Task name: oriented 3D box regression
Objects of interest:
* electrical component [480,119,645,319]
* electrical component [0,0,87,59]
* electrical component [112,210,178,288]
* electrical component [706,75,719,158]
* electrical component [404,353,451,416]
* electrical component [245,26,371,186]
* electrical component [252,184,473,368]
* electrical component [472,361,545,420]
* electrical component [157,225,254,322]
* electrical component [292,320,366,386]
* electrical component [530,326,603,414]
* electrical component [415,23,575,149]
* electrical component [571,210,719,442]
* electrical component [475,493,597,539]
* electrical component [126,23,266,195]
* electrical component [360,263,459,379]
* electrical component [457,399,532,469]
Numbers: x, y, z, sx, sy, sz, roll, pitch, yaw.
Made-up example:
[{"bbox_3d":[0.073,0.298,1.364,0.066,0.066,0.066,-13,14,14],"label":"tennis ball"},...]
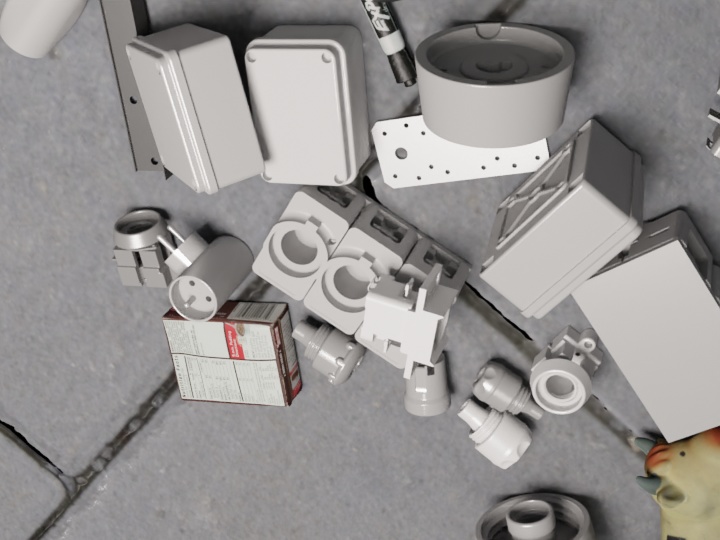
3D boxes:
[{"bbox_3d":[0.145,-0.037,0.766,0.056,0.108,0.108,39,124,-9],"label":"electrical component"},{"bbox_3d":[-0.263,-0.222,0.853,0.079,0.043,0.077,44,124,-4],"label":"electrical component"},{"bbox_3d":[-0.187,-0.019,0.937,0.066,0.048,0.055,3,126,18],"label":"electrical component"},{"bbox_3d":[0.273,-0.099,0.727,0.081,0.042,0.063,29,127,3],"label":"electrical component"},{"bbox_3d":[0.056,0.095,0.916,0.040,0.040,0.046,2,112,19],"label":"electrical component"},{"bbox_3d":[-0.039,-0.124,0.817,0.078,0.057,0.113,4,119,18],"label":"electrical component"},{"bbox_3d":[0.000,0.000,0.869,0.150,0.061,0.089,34,123,0],"label":"electrical component"},{"bbox_3d":[0.126,0.104,0.897,0.061,0.035,0.035,33,123,-1],"label":"electrical component"},{"bbox_3d":[-0.137,-0.006,0.907,0.079,0.077,0.043,44,123,-7],"label":"electrical component"},{"bbox_3d":[-0.029,0.066,0.928,0.062,0.048,0.048,32,124,9],"label":"electrical component"},{"bbox_3d":[0.163,0.083,0.859,0.048,0.055,0.066,38,123,-3],"label":"electrical component"},{"bbox_3d":[0.092,-0.122,0.744,0.108,0.108,0.060,8,126,16],"label":"electrical component"},{"bbox_3d":[0.237,0.041,0.806,0.089,0.061,0.150,-27,106,30],"label":"electrical component"},{"bbox_3d":[0.150,0.232,0.919,0.108,0.108,0.060,-6,109,22],"label":"electrical component"},{"bbox_3d":[-0.125,-0.124,0.816,0.056,0.109,0.108,-22,115,-18],"label":"electrical component"},{"bbox_3d":[0.035,0.035,0.811,0.064,0.042,0.081,17,121,13],"label":"electrical component"},{"bbox_3d":[0.112,0.135,0.914,0.062,0.043,0.043,39,123,-2],"label":"electrical component"}]
